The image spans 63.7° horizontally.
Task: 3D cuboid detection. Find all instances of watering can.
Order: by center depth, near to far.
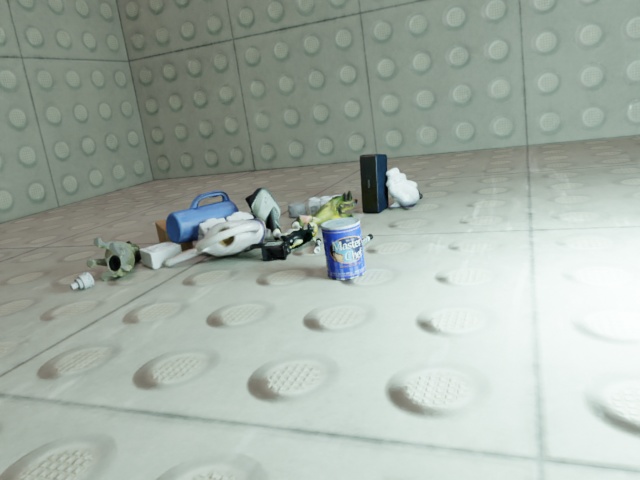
[{"bbox_3d":[-0.315,0.007,1.643,0.344,0.104,0.225,-22,-6,29],"label":"watering can"}]

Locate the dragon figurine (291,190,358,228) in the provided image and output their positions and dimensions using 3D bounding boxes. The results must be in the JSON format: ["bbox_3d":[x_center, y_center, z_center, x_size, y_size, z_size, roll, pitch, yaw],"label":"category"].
[{"bbox_3d":[0.006,-0.097,1.929,0.242,0.122,0.413,-13,4,14],"label":"dragon figurine"}]

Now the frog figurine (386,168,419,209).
[{"bbox_3d":[0.325,-0.206,2.025,0.138,0.158,0.123,-15,16,-28],"label":"frog figurine"}]
